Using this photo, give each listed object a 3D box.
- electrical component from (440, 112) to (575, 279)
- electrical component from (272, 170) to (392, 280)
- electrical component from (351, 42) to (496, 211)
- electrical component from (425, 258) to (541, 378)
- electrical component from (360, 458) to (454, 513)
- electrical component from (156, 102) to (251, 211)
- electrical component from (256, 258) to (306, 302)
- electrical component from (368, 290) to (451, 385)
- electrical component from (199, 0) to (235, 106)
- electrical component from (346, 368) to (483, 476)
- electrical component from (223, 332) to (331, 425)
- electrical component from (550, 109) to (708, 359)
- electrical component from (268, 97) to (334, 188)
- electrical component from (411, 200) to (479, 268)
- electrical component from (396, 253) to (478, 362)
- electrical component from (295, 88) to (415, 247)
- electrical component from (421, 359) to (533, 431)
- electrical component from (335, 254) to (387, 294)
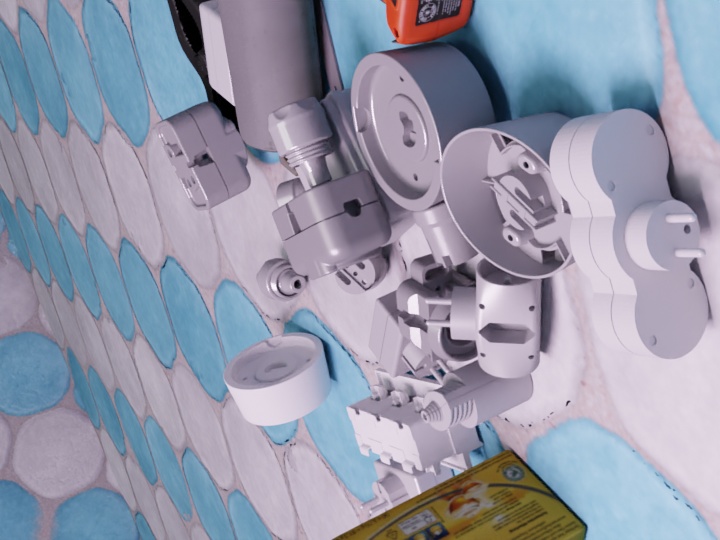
[{"bbox_3d":[0.102,-0.045,0.645,0.099,0.064,0.099,46,148,41],"label":"electrical component"},{"bbox_3d":[-0.020,-0.030,0.784,0.095,0.054,0.059,-21,90,66],"label":"electrical component"},{"bbox_3d":[0.048,-0.100,0.719,0.108,0.060,0.108,46,148,41],"label":"electrical component"},{"bbox_3d":[0.084,0.030,0.739,0.043,0.079,0.077,-71,-20,-55],"label":"electrical component"},{"bbox_3d":[0.036,0.202,0.976,0.083,0.076,0.047,1,110,64],"label":"electrical component"},{"bbox_3d":[-0.150,-0.113,1.055,0.054,0.059,0.095,2,119,63],"label":"electrical component"},{"bbox_3d":[-0.076,0.011,1.094,0.062,0.043,0.043,12,120,61],"label":"electrical component"},{"bbox_3d":[0.049,0.061,0.868,0.076,0.047,0.065,51,152,30],"label":"electrical component"},{"bbox_3d":[-0.101,-0.203,0.945,0.061,0.062,0.096,43,145,45],"label":"electrical component"},{"bbox_3d":[0.042,0.132,0.921,0.121,0.063,0.078,2,112,64],"label":"electrical component"},{"bbox_3d":[-0.082,0.119,1.123,0.108,0.108,0.060,25,138,57],"label":"electrical component"},{"bbox_3d":[0.154,-0.018,0.573,0.074,0.052,0.138,2,112,64],"label":"electrical component"},{"bbox_3d":[-0.040,-0.092,0.788,0.043,0.043,0.062,-15,97,66],"label":"electrical component"},{"bbox_3d":[0.063,-0.030,0.773,0.040,0.040,0.046,7,123,63],"label":"electrical component"},{"bbox_3d":[0.065,0.034,0.798,0.057,0.058,0.078,34,135,55],"label":"electrical component"},{"bbox_3d":[0.001,-0.076,0.842,0.108,0.056,0.109,65,156,8],"label":"electrical component"},{"bbox_3d":[0.081,0.091,0.784,0.043,0.081,0.043,46,148,41],"label":"electrical component"},{"bbox_3d":[0.000,0.000,0.906,0.046,0.040,0.040,-39,-70,-76],"label":"electrical component"}]
